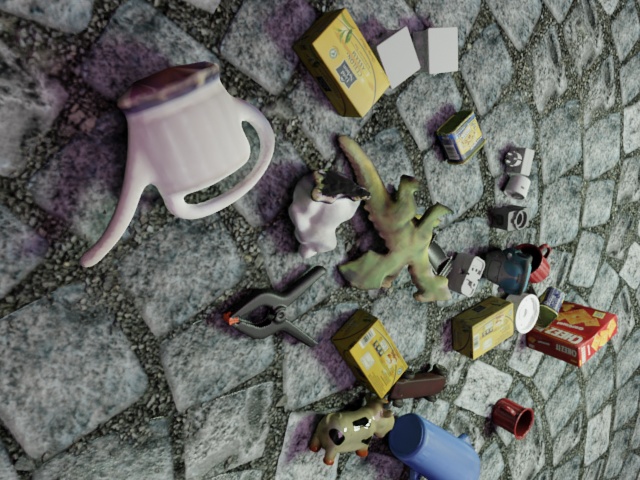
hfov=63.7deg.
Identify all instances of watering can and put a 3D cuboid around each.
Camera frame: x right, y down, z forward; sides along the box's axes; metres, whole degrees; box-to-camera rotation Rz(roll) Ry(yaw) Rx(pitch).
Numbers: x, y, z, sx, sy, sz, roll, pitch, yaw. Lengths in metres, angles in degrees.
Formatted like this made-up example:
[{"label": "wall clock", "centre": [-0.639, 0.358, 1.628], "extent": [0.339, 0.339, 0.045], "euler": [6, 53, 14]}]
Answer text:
[{"label": "watering can", "centre": [-0.221, -0.123, 0.749], "extent": [0.352, 0.104, 0.220], "euler": [-33, 118, -26]}]

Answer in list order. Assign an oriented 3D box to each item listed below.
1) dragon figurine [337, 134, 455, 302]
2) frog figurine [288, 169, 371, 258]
[{"label": "dragon figurine", "centre": [0.132, -0.005, 1.050], "extent": [0.407, 0.123, 0.244], "euler": [34, 85, -20]}, {"label": "frog figurine", "centre": [0.003, -0.048, 0.955], "extent": [0.139, 0.124, 0.156], "euler": [-21, 149, -40]}]
